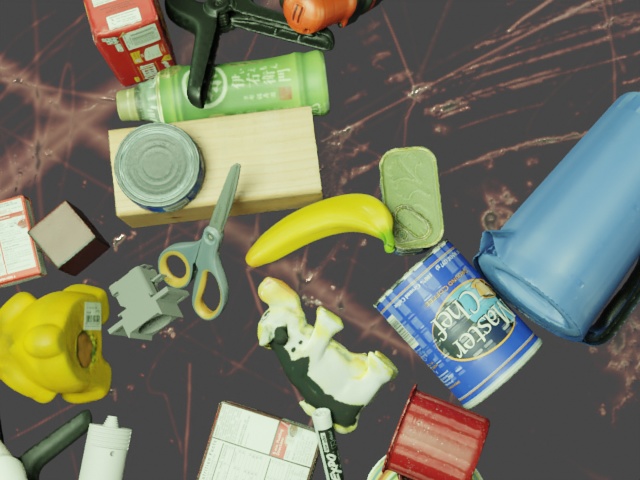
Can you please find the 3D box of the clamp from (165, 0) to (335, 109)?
[{"bbox_3d":[-0.109,-0.227,1.109,0.164,0.036,0.210,-33,60,-20],"label":"clamp"}]

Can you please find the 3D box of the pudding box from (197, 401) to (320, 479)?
[{"bbox_3d":[-0.060,0.222,1.086,0.113,0.039,0.090,17,83,6],"label":"pudding box"}]

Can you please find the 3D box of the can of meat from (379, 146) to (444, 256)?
[{"bbox_3d":[0.091,-0.036,1.093,0.057,0.084,0.102,-6,82,0],"label":"can of meat"}]

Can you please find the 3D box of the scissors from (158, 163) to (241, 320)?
[{"bbox_3d":[-0.122,-0.007,1.069,0.096,0.202,0.016,24,39,24],"label":"scissors"}]

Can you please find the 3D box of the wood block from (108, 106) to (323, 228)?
[{"bbox_3d":[-0.104,-0.073,1.101,0.206,0.091,0.090,-7,82,0],"label":"wood block"}]

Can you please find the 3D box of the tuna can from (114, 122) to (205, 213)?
[{"bbox_3d":[-0.156,-0.071,1.038,0.086,0.034,0.086,0,83,2],"label":"tuna can"}]

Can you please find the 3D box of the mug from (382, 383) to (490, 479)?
[{"bbox_3d":[0.111,0.206,1.035,0.081,0.093,0.117,21,124,10],"label":"mug"}]

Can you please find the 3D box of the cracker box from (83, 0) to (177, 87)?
[{"bbox_3d":[-0.216,-0.285,1.096,0.072,0.164,0.214,-18,82,-3],"label":"cracker box"}]

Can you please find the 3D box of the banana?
[{"bbox_3d":[0.004,-0.012,1.074,0.037,0.198,0.069,52,50,-28],"label":"banana"}]

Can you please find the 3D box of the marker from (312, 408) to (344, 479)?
[{"bbox_3d":[0.012,0.225,1.069,0.020,0.020,0.121,-12,109,0],"label":"marker"}]

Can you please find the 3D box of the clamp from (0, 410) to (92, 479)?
[{"bbox_3d":[-0.320,0.222,1.072,0.120,0.039,0.171,20,56,13],"label":"clamp"}]

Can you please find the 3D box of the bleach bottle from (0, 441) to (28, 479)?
[{"bbox_3d":[-0.358,0.214,1.022,0.251,0.068,0.102,31,76,37],"label":"bleach bottle"}]

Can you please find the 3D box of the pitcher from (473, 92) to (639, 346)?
[{"bbox_3d":[0.282,-0.021,1.073,0.145,0.149,0.242,37,81,23],"label":"pitcher"}]

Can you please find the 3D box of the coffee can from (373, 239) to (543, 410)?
[{"bbox_3d":[0.137,0.084,1.066,0.103,0.103,0.140,-41,83,-4],"label":"coffee can"}]

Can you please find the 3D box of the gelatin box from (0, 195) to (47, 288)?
[{"bbox_3d":[-0.335,0.004,1.128,0.073,0.030,0.089,-15,81,1],"label":"gelatin box"}]

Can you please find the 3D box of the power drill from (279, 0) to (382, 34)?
[{"bbox_3d":[-0.025,-0.290,1.116,0.188,0.184,0.057,32,127,19],"label":"power drill"}]

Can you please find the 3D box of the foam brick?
[{"bbox_3d":[-0.258,-0.001,1.103,0.051,0.078,0.053,-41,85,-5],"label":"foam brick"}]
